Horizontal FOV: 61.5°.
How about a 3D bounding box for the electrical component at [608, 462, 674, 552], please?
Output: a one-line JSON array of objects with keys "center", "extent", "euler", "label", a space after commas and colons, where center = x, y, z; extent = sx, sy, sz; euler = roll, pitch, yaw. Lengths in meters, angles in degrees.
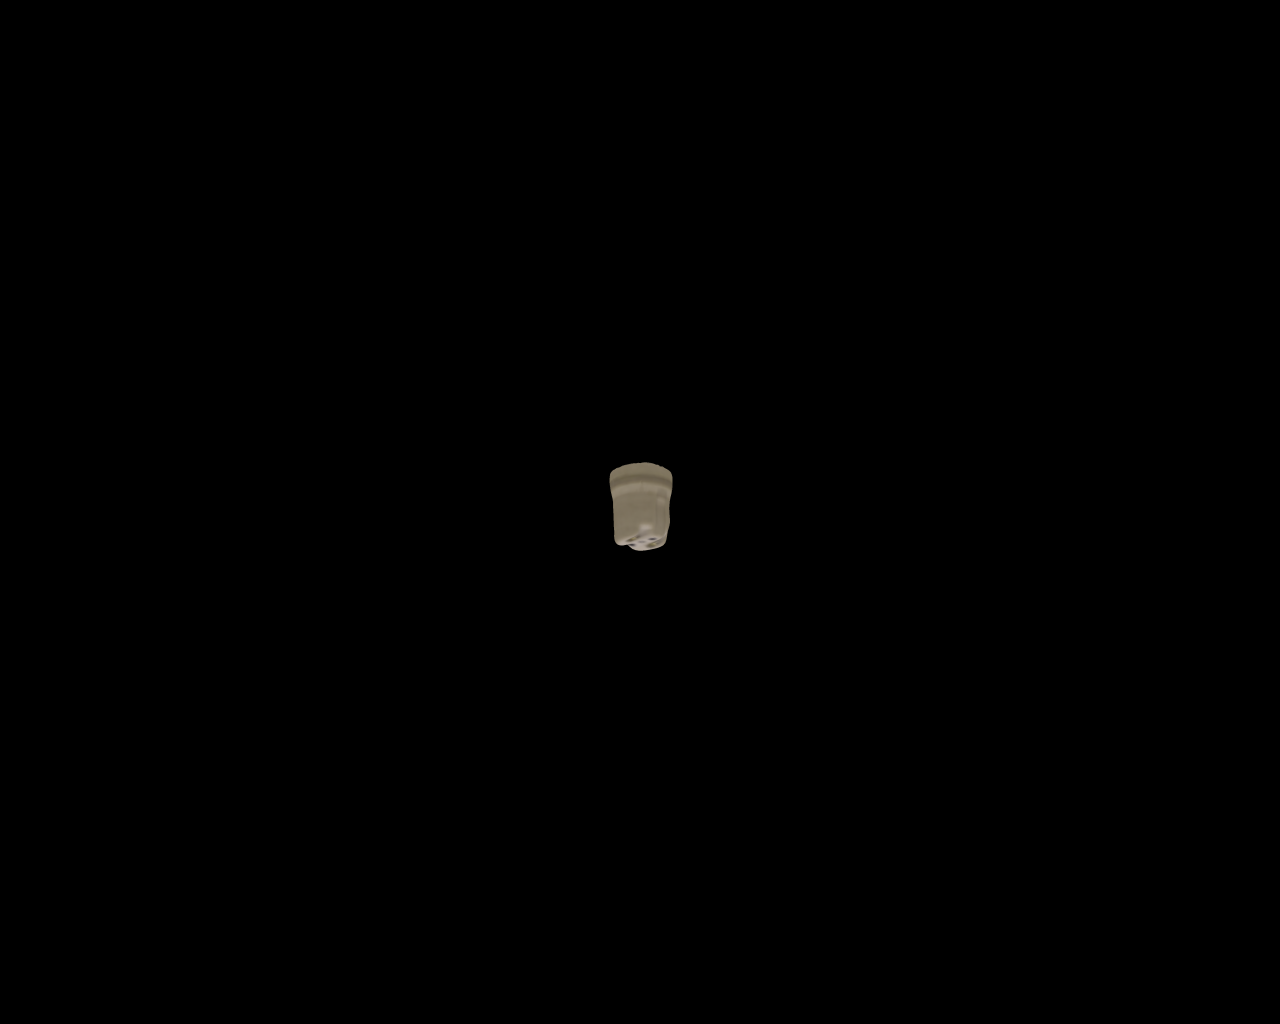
[{"center": [0.001, -0.003, 0.650], "extent": [0.040, 0.046, 0.040], "euler": [0, -17, 0], "label": "electrical component"}]
